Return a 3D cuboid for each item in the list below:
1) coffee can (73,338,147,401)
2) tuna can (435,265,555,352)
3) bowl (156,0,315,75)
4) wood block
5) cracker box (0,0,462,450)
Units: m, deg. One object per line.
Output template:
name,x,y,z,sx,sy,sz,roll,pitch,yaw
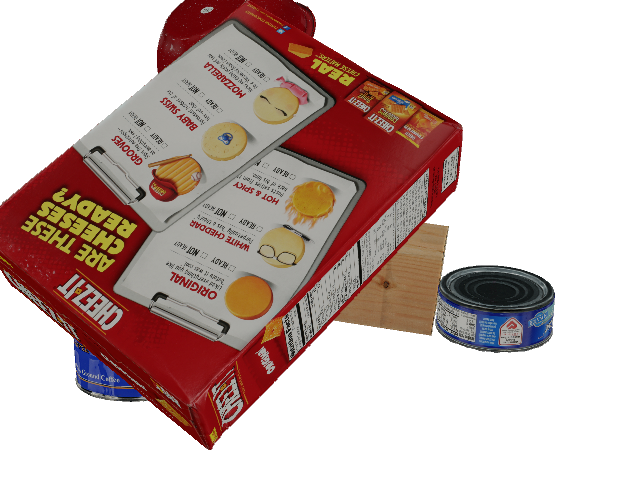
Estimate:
coffee can,-0.138,0.037,0.804,0.103,0.140,0.103,-1,15,0
tuna can,0.128,0.048,0.781,0.086,0.034,0.086,0,21,0
bowl,-0.088,-0.187,0.961,0.162,0.162,0.055,0,-44,34
wood block,0.020,0.026,1.093,0.206,0.091,0.090,9,22,7
cracker box,-0.050,-0.017,0.592,0.164,0.213,0.072,35,-23,24
